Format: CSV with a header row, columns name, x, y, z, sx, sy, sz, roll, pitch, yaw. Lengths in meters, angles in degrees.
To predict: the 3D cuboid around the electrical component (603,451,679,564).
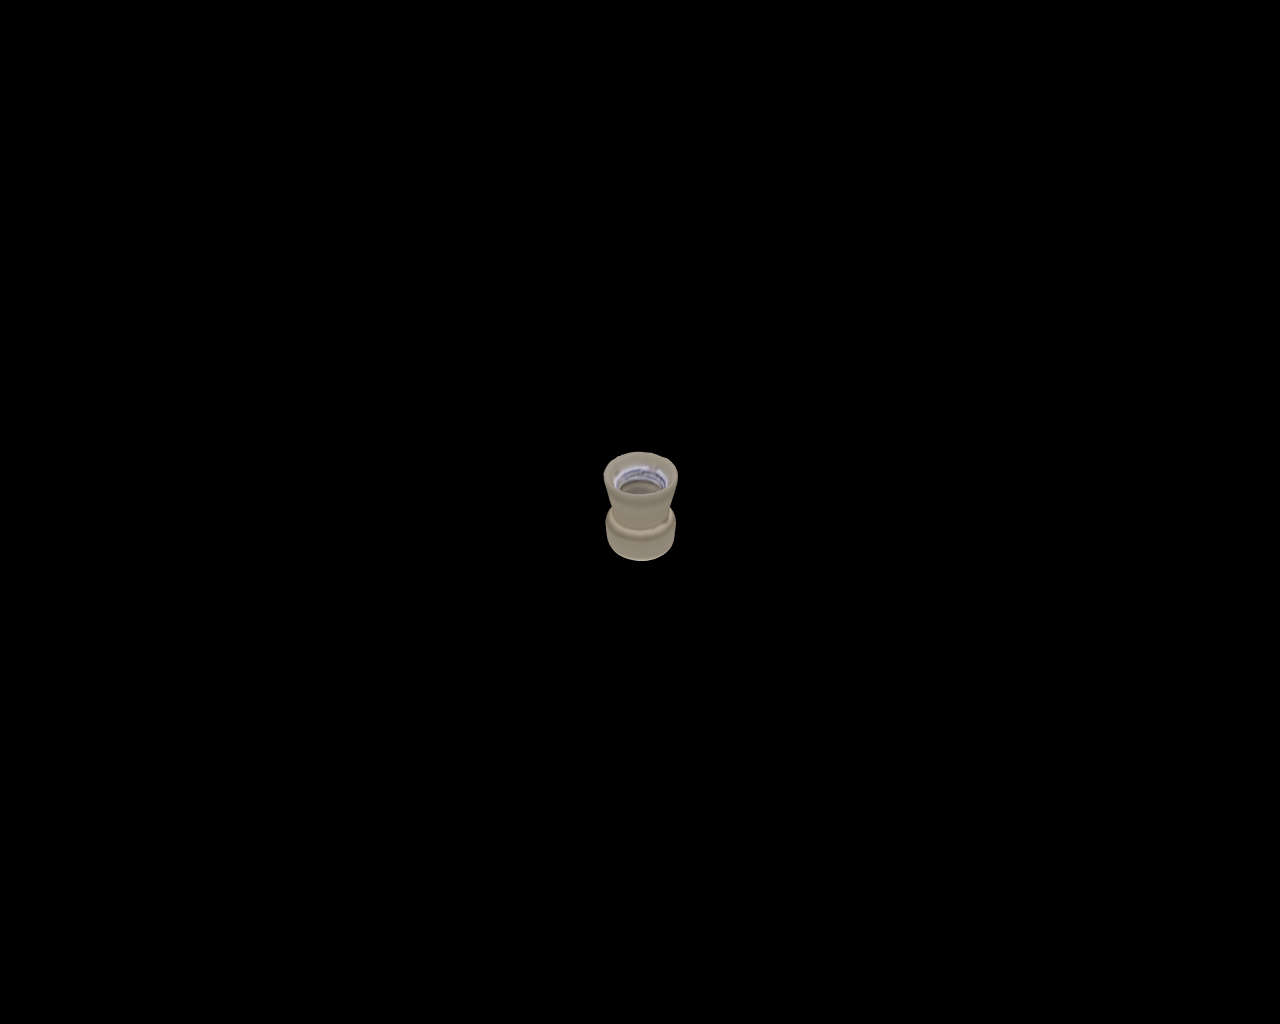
name,x,y,z,sx,sy,sz,roll,pitch,yaw
electrical component,0.001,-0.003,0.650,0.045,0.055,0.045,0,40,0
